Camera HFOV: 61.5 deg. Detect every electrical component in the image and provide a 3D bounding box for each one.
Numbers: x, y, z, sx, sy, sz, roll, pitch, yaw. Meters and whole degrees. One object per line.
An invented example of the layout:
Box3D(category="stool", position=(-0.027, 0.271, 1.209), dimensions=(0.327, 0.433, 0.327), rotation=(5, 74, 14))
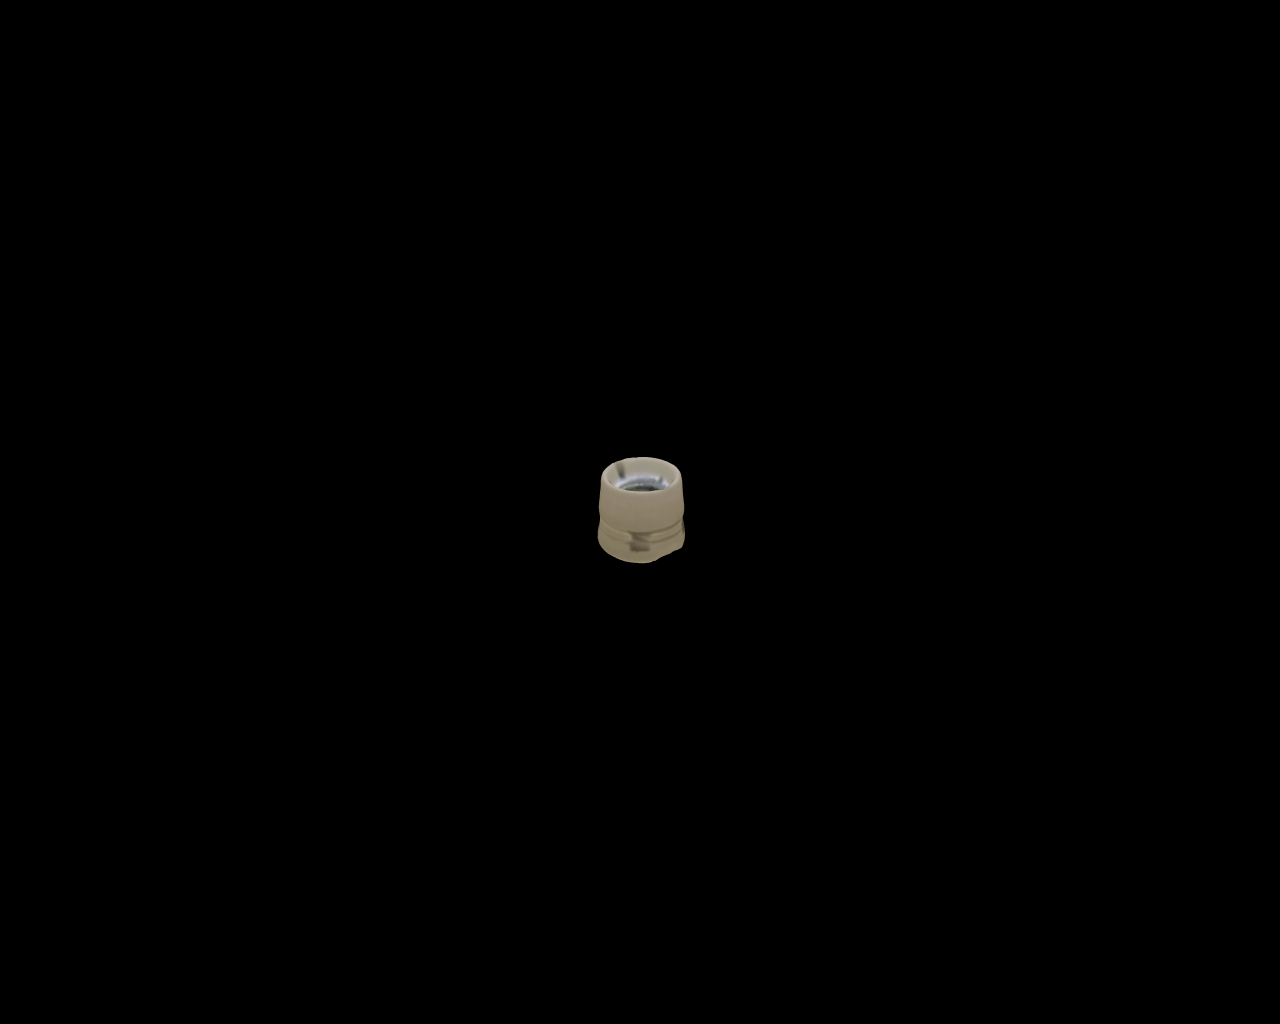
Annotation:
Box3D(category="electrical component", position=(0.001, -0.003, 0.650), dimensions=(0.055, 0.047, 0.055), rotation=(0, 29, 0))
